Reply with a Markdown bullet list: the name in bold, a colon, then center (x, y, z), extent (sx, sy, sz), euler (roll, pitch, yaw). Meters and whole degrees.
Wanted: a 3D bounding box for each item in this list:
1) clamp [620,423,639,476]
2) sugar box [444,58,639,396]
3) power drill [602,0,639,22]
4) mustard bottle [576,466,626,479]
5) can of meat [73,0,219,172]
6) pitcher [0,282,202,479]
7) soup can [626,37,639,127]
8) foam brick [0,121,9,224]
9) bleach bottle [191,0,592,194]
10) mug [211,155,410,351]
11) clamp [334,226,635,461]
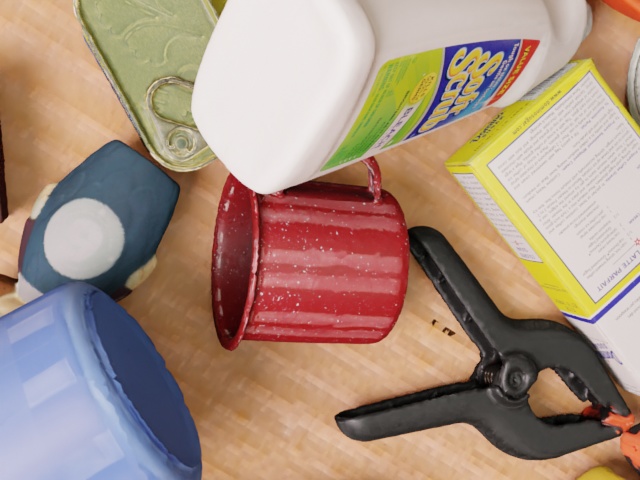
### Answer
- **clamp**: center (0.266, 0.145, 0.624), extent (0.209, 0.036, 0.164), euler (5, 93, -22)
- **sugar box**: center (0.160, -0.005, 0.597), extent (0.093, 0.048, 0.176), euler (-41, 104, -8)
- **power drill**: center (0.193, -0.207, 0.539), extent (0.184, 0.057, 0.188), euler (28, 104, -22)
- **mustard bottle**: center (0.112, 0.217, 0.594), extent (0.191, 0.058, 0.096), euler (-34, 106, -8)
- **can of meat**: center (-0.076, -0.085, 0.520), extent (0.057, 0.084, 0.102), euler (-29, 99, -9)
- **pitcher**: center (-0.181, 0.117, 0.456), extent (0.243, 0.149, 0.145), euler (-31, 104, 3)
- **soup can**: center (0.233, -0.087, 0.595), extent (0.102, 0.068, 0.068), euler (1, 93, -12)
- **foam brick**: center (-0.181, -0.045, 0.517), extent (0.053, 0.051, 0.078), euler (-6, 95, -12)
- **bleach bottle**: center (0.060, -0.095, 0.503), extent (0.250, 0.103, 0.068), euler (-22, 65, -44)
- **mug**: center (-0.004, 0.001, 0.535), extent (0.081, 0.093, 0.117), euler (4, 117, -17)
- **clamp**: center (0.092, 0.082, 0.590), extent (0.171, 0.039, 0.120), euler (31, 88, -13)
